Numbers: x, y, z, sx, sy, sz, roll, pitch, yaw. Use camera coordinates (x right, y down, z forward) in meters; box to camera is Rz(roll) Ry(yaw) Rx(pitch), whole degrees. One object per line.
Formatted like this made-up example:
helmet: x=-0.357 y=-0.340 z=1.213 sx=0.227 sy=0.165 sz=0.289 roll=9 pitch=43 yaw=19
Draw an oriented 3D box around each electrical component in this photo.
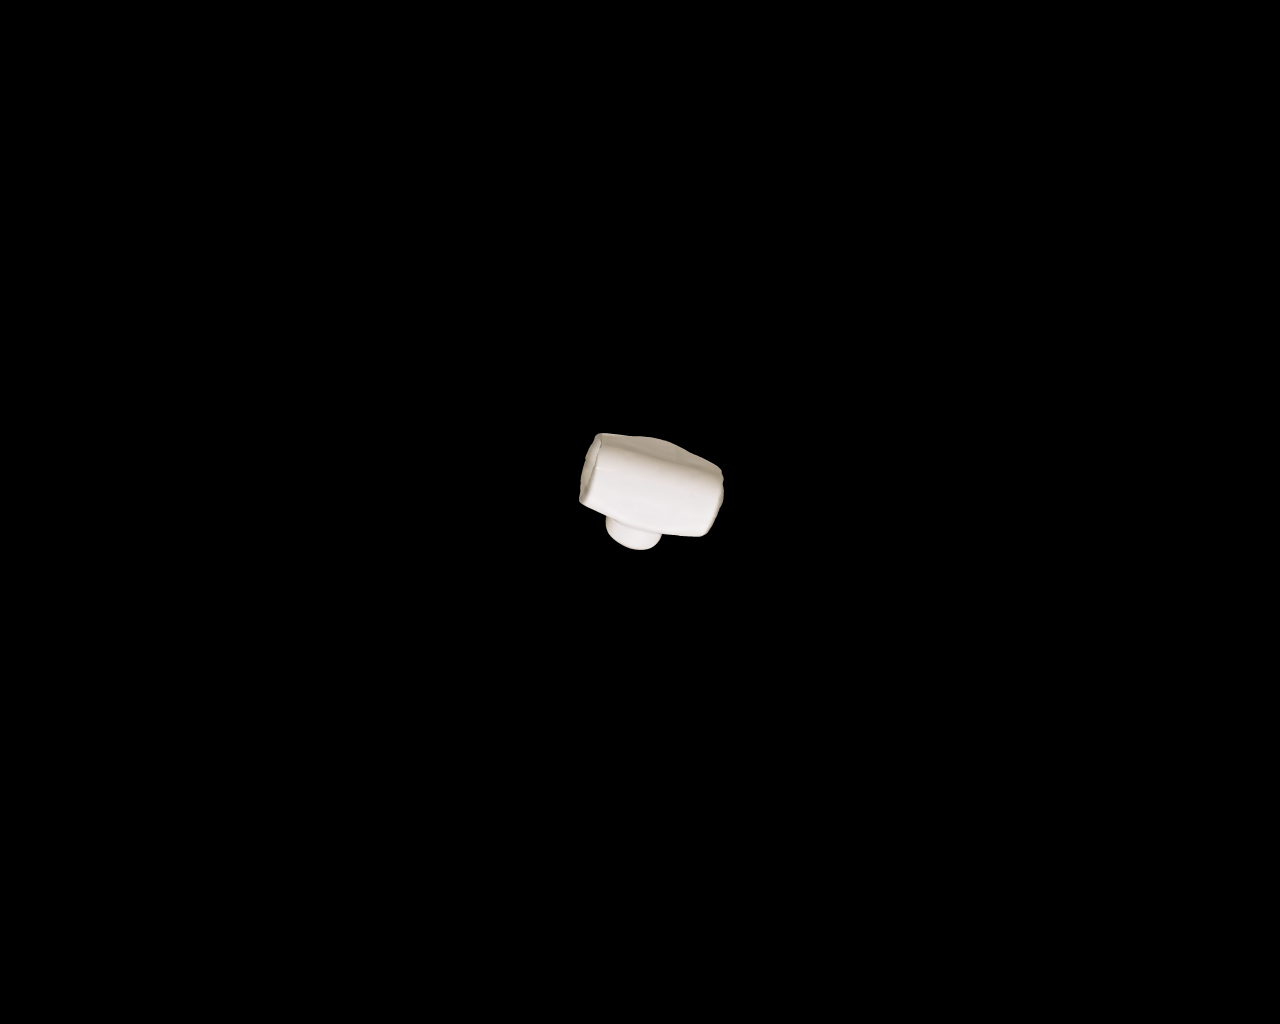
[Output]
electrical component: x=0.001 y=-0.003 z=0.650 sx=0.077 sy=0.079 sz=0.044 roll=15 pitch=36 yaw=-11
